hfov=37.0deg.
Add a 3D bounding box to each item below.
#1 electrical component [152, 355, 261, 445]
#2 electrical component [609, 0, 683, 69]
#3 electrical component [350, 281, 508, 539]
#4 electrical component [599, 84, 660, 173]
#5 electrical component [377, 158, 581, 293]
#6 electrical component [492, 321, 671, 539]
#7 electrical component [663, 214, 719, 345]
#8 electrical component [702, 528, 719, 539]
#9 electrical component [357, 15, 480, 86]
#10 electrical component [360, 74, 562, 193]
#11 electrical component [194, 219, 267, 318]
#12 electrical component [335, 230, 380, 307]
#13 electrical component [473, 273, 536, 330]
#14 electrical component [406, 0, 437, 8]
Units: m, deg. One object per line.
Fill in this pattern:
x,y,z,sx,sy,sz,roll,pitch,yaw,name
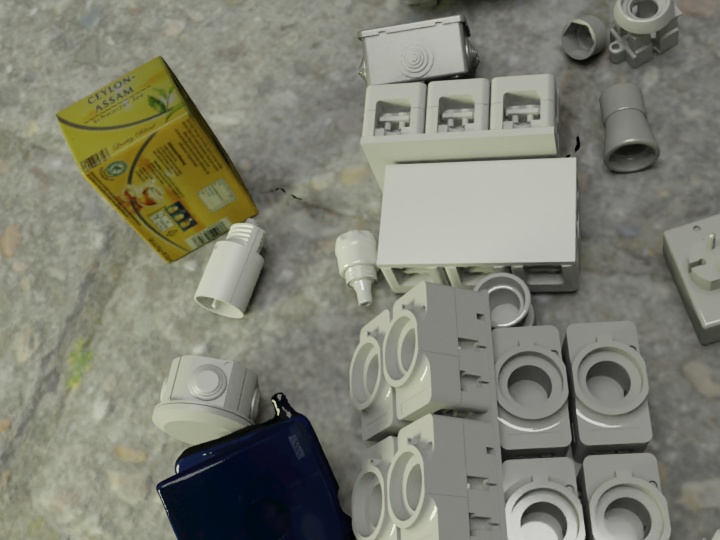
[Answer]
-0.116,0.103,0.829,0.080,0.080,0.051,2,62,15,electrical component
0.236,-0.206,0.894,0.066,0.055,0.048,-30,62,0,electrical component
0.043,0.114,0.759,0.060,0.105,0.186,11,62,-24,electrical component
0.215,-0.117,0.868,0.044,0.044,0.065,-8,59,11,electrical component
0.096,-0.032,0.846,0.150,0.061,0.089,-1,65,14,electrical component
0.149,0.132,0.747,0.105,0.060,0.186,-3,64,3,electrical component
0.258,-0.001,0.782,0.047,0.075,0.083,-18,62,6,electrical component
0.231,0.233,0.685,0.063,0.078,0.121,21,71,45,electrical component
0.050,-0.178,0.907,0.100,0.100,0.048,-7,93,9,electrical component
0.085,-0.110,0.870,0.150,0.089,0.061,-1,65,14,electrical component
-0.103,-0.006,0.896,0.043,0.043,0.081,12,69,20,electrical component
0.000,0.000,0.872,0.035,0.035,0.061,-14,65,8,electrical component
0.110,0.033,0.816,0.045,0.055,0.045,-6,64,12,electrical component
0.094,-0.280,0.962,0.121,0.063,0.078,-8,64,11,electrical component
